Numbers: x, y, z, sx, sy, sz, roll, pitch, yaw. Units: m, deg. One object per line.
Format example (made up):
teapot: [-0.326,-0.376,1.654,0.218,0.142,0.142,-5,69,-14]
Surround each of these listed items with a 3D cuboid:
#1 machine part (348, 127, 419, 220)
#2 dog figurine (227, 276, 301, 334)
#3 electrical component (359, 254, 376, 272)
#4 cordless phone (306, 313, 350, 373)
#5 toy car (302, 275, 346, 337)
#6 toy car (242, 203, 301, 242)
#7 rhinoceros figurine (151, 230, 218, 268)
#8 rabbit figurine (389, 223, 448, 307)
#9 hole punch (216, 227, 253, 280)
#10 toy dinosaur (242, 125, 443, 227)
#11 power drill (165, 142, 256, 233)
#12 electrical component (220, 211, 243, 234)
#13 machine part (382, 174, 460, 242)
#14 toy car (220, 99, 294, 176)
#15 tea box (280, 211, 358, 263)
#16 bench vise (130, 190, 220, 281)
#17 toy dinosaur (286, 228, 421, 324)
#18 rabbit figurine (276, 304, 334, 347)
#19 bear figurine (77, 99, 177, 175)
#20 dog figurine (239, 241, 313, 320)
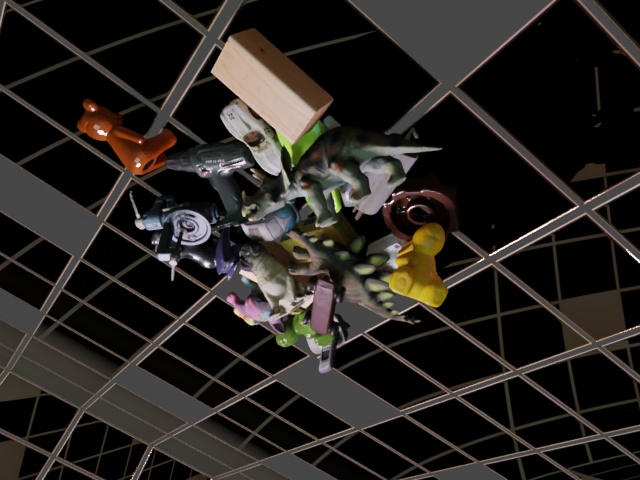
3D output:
machine part: [0.132,-0.137,1.129,0.079,0.079,0.243,27,127,-8]
dog figurine: [-0.147,0.195,1.504,0.219,0.108,0.191,25,153,35]
electrical component: [0.091,0.092,1.410,0.134,0.058,0.114,7,134,15]
cordless phone: [0.010,0.316,1.575,0.088,0.184,0.147,39,134,-26]
toy car: [0.010,0.153,1.263,0.089,0.053,0.202,22,137,16]
toy car: [-0.138,-0.047,1.322,0.162,0.103,0.109,-7,130,23]
rhinoceros figurine: [-0.365,0.021,1.471,0.190,0.112,0.073,25,140,-16]
rabbit figurine: [0.228,0.045,1.179,0.122,0.162,0.173,17,95,3]
hole punch: [-0.239,0.032,1.418,0.092,0.116,0.142,31,152,-9]
toy dinosaur: [0.029,-0.145,1.034,0.405,0.131,0.192,-31,86,29]
power drill: [-0.244,-0.125,1.261,0.232,0.086,0.207,-12,93,22]
electrical component: [-0.232,-0.053,1.407,0.063,0.021,0.093,11,143,11]
machine part: [0.226,-0.067,1.199,0.179,0.056,0.179,11,138,10]
toy car: [-0.131,-0.220,1.176,0.073,0.056,0.201,-21,123,35]
tea box: [-0.003,-0.004,1.339,0.170,0.068,0.098,-18,126,35]
bench vise: [-0.370,-0.025,1.346,0.224,0.241,0.128,2,133,-3]
toy dinosaur: [0.080,0.098,1.302,0.199,0.105,0.470,-18,137,30]
rabbit figurine: [-0.056,0.234,1.540,0.170,0.159,0.121,-29,119,18]
bear figurine: [-0.456,-0.246,1.252,0.196,0.132,0.120,43,134,2]
dog figurine: [-0.114,0.090,1.350,0.190,0.121,0.172,57,177,13]
